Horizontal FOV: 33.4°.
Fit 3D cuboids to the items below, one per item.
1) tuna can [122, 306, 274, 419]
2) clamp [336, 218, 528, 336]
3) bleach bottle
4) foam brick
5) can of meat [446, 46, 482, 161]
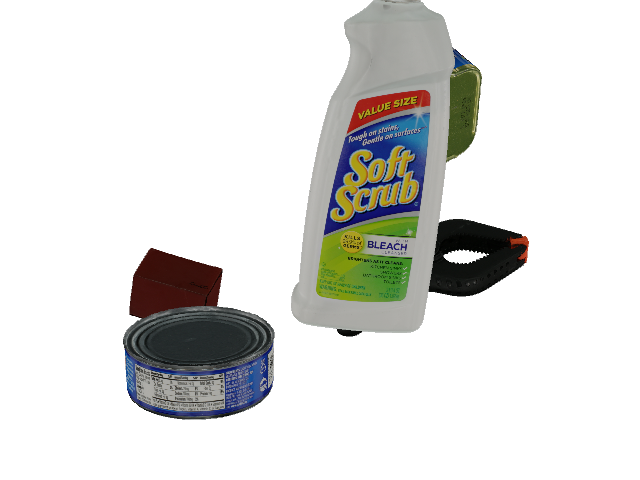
[{"bbox_3d":[-0.069,0.069,0.611,0.086,0.034,0.086,0,19,0],"label":"tuna can"},{"bbox_3d":[0.104,0.028,1.068,0.210,0.164,0.036,-2,-44,4],"label":"clamp"},{"bbox_3d":[0.037,-0.062,0.746,0.102,0.251,0.068,5,21,4],"label":"bleach bottle"},{"bbox_3d":[-0.143,0.051,1.054,0.078,0.051,0.053,17,33,6],"label":"foam brick"},{"bbox_3d":[0.093,-0.128,0.925,0.057,0.102,0.084,-24,49,-19],"label":"can of meat"}]
